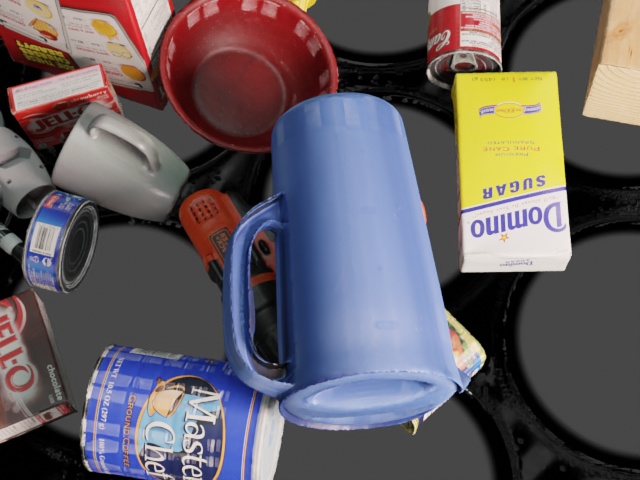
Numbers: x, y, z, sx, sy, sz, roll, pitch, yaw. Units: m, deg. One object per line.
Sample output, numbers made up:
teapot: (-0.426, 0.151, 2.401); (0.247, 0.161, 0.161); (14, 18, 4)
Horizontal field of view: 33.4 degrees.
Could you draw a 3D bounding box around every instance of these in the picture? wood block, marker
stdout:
wood block: (0.303, -0.215, 0.962); (0.090, 0.091, 0.206); (12, 69, 8)
marker: (-0.294, -0.010, 0.959); (0.121, 0.020, 0.020); (37, 75, 16)

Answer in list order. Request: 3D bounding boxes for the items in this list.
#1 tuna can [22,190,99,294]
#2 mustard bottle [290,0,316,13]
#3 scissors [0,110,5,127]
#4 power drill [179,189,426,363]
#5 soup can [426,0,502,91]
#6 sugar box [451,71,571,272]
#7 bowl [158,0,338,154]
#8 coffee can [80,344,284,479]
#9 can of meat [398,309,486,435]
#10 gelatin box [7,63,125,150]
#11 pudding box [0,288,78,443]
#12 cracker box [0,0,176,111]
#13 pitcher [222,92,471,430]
tuna can: (-0.220, 0.002, 0.913); (0.034, 0.086, 0.086); (14, 70, 7)
mustard bottle: (-0.024, -0.297, 1.034); (0.096, 0.058, 0.191); (0, 69, -1)
scissors: (-0.373, -0.151, 1.022); (0.096, 0.016, 0.202); (-36, 70, -10)
power drill: (-0.006, 0.001, 0.914); (0.187, 0.057, 0.184); (-30, 70, -8)
soup can: (0.132, -0.197, 0.978); (0.068, 0.068, 0.102); (2, 68, 4)
sugar box: (0.165, -0.061, 0.934); (0.093, 0.048, 0.176); (-2, 67, 3)
bowl: (-0.068, -0.144, 0.964); (0.162, 0.055, 0.162); (4, 72, -14)
coffee can: (-0.104, 0.142, 0.840); (0.140, 0.103, 0.103); (7, 69, 7)
can of meat: (0.072, 0.093, 0.874); (0.084, 0.057, 0.102); (-40, 71, -14)
gelatin box: (-0.229, -0.120, 0.969); (0.089, 0.073, 0.030); (-17, 69, -3)
pudding box: (-0.264, 0.109, 0.899); (0.090, 0.039, 0.113); (-23, 68, -5)
cracker box: (-0.214, -0.217, 0.931); (0.164, 0.214, 0.072); (20, 69, 11)
pitcher: (0.015, 0.013, 0.805); (0.145, 0.149, 0.243); (-16, 63, 18)
